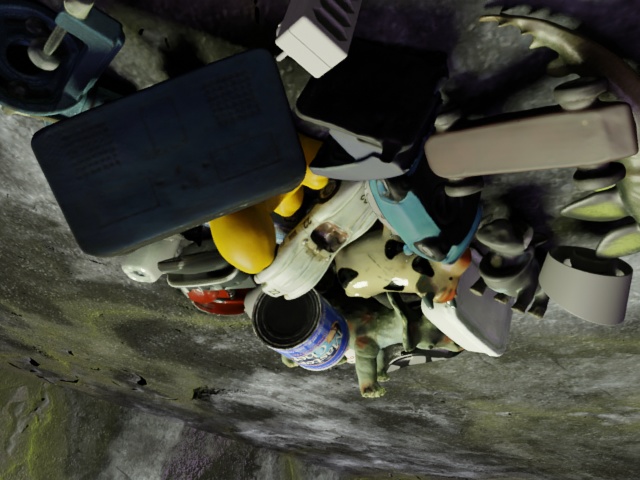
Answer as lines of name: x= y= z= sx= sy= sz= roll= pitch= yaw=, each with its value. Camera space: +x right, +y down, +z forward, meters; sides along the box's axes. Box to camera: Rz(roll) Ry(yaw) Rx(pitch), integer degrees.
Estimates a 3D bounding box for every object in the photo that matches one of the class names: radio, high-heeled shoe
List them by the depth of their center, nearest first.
radio: x=-0.131 y=-0.077 z=0.507 sx=0.230 sy=0.131 sz=0.073 roll=-22 pitch=-178 yaw=-1
high-heeled shoe: x=0.186 y=0.202 z=1.045 sx=0.145 sy=0.086 sz=0.249 roll=-13 pitch=173 yaw=-16

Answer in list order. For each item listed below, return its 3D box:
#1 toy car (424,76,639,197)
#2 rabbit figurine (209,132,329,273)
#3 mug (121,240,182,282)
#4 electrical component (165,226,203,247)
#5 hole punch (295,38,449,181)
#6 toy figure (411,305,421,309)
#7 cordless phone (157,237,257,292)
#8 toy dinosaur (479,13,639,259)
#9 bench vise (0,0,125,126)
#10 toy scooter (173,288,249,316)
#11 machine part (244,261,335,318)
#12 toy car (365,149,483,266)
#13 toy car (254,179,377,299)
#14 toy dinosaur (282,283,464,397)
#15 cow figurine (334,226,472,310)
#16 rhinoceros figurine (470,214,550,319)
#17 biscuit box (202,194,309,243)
toy car: x=0.177 y=-0.088 z=0.478 sx=0.202 sy=0.053 sz=0.089 roll=0 pitch=114 yaw=54
rabbit figurine: x=-0.076 y=-0.051 z=0.607 sx=0.162 sy=0.173 sz=0.122 roll=29 pitch=150 yaw=-32
mug: x=-0.267 y=0.017 z=0.855 sx=0.081 sy=0.107 sz=0.109 roll=9 pitch=147 yaw=10
electrical component: x=-0.219 y=-0.040 z=0.778 sx=0.119 sy=0.075 sz=0.047 roll=14 pitch=150 yaw=5
hole punch: x=0.049 y=-0.113 z=0.504 sx=0.116 sy=0.142 sz=0.092 roll=20 pitch=150 yaw=16
toy figure: x=0.205 y=0.138 z=0.908 sx=0.155 sy=0.064 sz=0.057 roll=-11 pitch=133 yaw=36
cordless phone: x=-0.191 y=0.039 z=0.802 sx=0.147 sy=0.088 sz=0.184 roll=-6 pitch=179 yaw=28
toy dinosaur: x=0.334 y=-0.058 z=0.504 sx=0.471 sy=0.105 sz=0.199 roll=44 pitch=143 yaw=-24
bench vise: x=-0.254 y=-0.168 z=0.543 sx=0.223 sy=0.129 sz=0.241 roll=31 pitch=149 yaw=-31
toy scooter: x=-0.181 y=0.094 z=0.979 sx=0.135 sy=0.075 sz=0.183 roll=6 pitch=151 yaw=10
machine part: x=-0.054 y=0.082 z=0.890 sx=0.079 sy=0.079 sz=0.243 roll=29 pitch=139 yaw=-23
toy car: x=0.104 y=-0.048 z=0.614 sx=0.161 sy=0.109 sz=0.103 roll=43 pitch=157 yaw=-26
toy car: x=-0.001 y=-0.002 z=0.683 sx=0.073 sy=0.056 sz=0.201 roll=34 pitch=104 yaw=-36
toy dinosaur: x=0.039 y=0.137 z=0.912 sx=0.405 sy=0.192 sz=0.131 roll=9 pitch=-175 yaw=35
cow figurine: x=0.106 y=0.035 z=0.707 sx=0.195 sy=0.127 sz=0.085 roll=-15 pitch=165 yaw=40
rhinoceros figurine: x=0.250 y=0.033 z=0.680 sx=0.073 sy=0.112 sz=0.190 roll=28 pitch=178 yaw=41
biscuit box: x=-0.119 y=-0.049 z=0.732 sx=0.203 sy=0.063 sz=0.059 roll=16 pitch=148 yaw=-5
